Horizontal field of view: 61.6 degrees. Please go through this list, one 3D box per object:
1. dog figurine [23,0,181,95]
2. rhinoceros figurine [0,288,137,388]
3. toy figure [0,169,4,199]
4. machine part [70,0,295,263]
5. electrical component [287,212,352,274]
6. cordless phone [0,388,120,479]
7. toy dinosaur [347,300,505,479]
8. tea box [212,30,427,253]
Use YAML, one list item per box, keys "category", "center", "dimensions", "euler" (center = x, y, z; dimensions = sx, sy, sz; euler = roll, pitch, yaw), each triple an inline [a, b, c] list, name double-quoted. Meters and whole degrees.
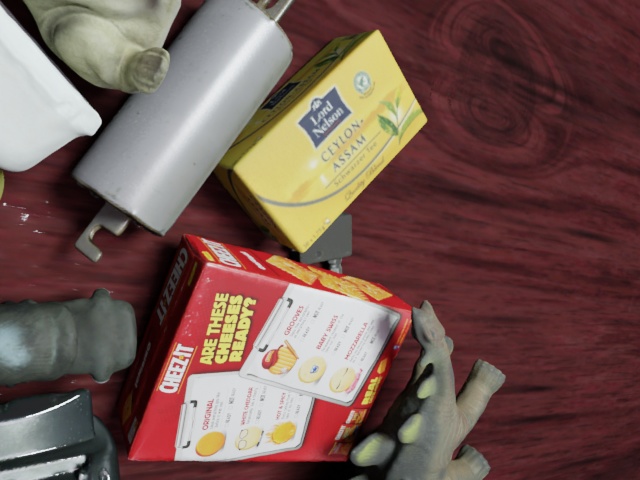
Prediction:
- category: "dog figurine"
  center: [-0.160, -0.174, 0.285]
  dimensions: [0.190, 0.121, 0.172]
  euler: [22, 128, -33]
- category: "rhinoceros figurine"
  center: [-0.214, 0.068, 0.332]
  dimensions: [0.190, 0.112, 0.073]
  euler: [-3, 75, -20]
- category: "toy figure"
  center: [-0.257, -0.069, 0.280]
  dimensions: [0.082, 0.089, 0.180]
  euler: [-42, 123, -9]
- category: "machine part"
  center: [-0.096, -0.090, 0.387]
  dimensions: [0.079, 0.079, 0.243]
  euler: [39, 80, -33]
- category: "electrical component"
  center: [-0.001, -0.002, 0.502]
  dimensions: [0.063, 0.021, 0.093]
  euler: [-9, 107, -31]
- category: "cordless phone"
  center: [-0.194, 0.196, 0.327]
  dimensions: [0.146, 0.184, 0.088]
  euler: [1, 143, -32]
- category: "toy dinosaur"
  center: [0.080, 0.253, 0.544]
  dimensions: [0.198, 0.105, 0.470]
  euler: [-33, 134, -36]
- category: "tea box"
  center: [0.000, -0.084, 0.455]
  dimensions: [0.169, 0.068, 0.098]
  euler: [-48, 123, -14]
